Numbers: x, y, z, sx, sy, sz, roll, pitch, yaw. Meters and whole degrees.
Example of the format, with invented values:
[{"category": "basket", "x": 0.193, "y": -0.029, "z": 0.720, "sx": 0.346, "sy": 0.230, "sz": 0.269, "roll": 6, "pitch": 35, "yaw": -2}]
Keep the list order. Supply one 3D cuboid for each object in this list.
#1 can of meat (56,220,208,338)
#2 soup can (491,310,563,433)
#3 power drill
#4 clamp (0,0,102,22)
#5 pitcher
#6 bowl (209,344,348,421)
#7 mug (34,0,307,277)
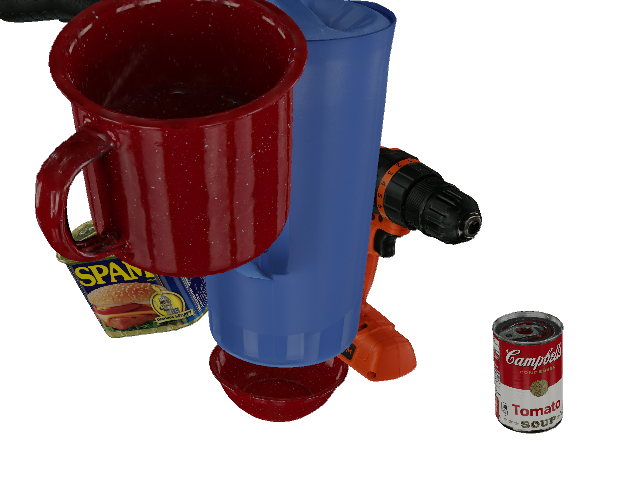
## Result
[{"category": "can of meat", "x": -0.145, "y": 0.027, "z": 0.850, "sx": 0.102, "sy": 0.084, "sz": 0.057, "roll": -8, "pitch": 33, "yaw": 24}, {"category": "soup can", "x": 0.205, "y": 0.130, "z": 1.053, "sx": 0.068, "sy": 0.102, "sz": 0.068, "roll": -5, "pitch": 22, "yaw": 2}, {"category": "power drill", "x": 0.053, "y": 0.017, "z": 0.877, "sx": 0.057, "sy": 0.188, "sz": 0.185, "roll": -9, "pitch": 28, "yaw": -34}, {"category": "clamp", "x": -0.178, "y": -0.188, "z": 0.813, "sx": 0.172, "sy": 0.039, "sz": 0.120, "roll": 13, "pitch": 24, "yaw": 30}, {"category": "pitcher", "x": -0.026, "y": -0.036, "z": 0.712, "sx": 0.149, "sy": 0.243, "sz": 0.145, "roll": -13, "pitch": 29, "yaw": -29}, {"category": "bowl", "x": -0.049, "y": 0.163, "z": 1.244, "sx": 0.162, "sy": 0.055, "sz": 0.162, "roll": 3, "pitch": 25, "yaw": -1}, {"category": "mug", "x": -0.059, "y": -0.033, "z": 0.406, "sx": 0.093, "sy": 0.081, "sz": 0.117, "roll": 27, "pitch": 49, "yaw": 25}]
